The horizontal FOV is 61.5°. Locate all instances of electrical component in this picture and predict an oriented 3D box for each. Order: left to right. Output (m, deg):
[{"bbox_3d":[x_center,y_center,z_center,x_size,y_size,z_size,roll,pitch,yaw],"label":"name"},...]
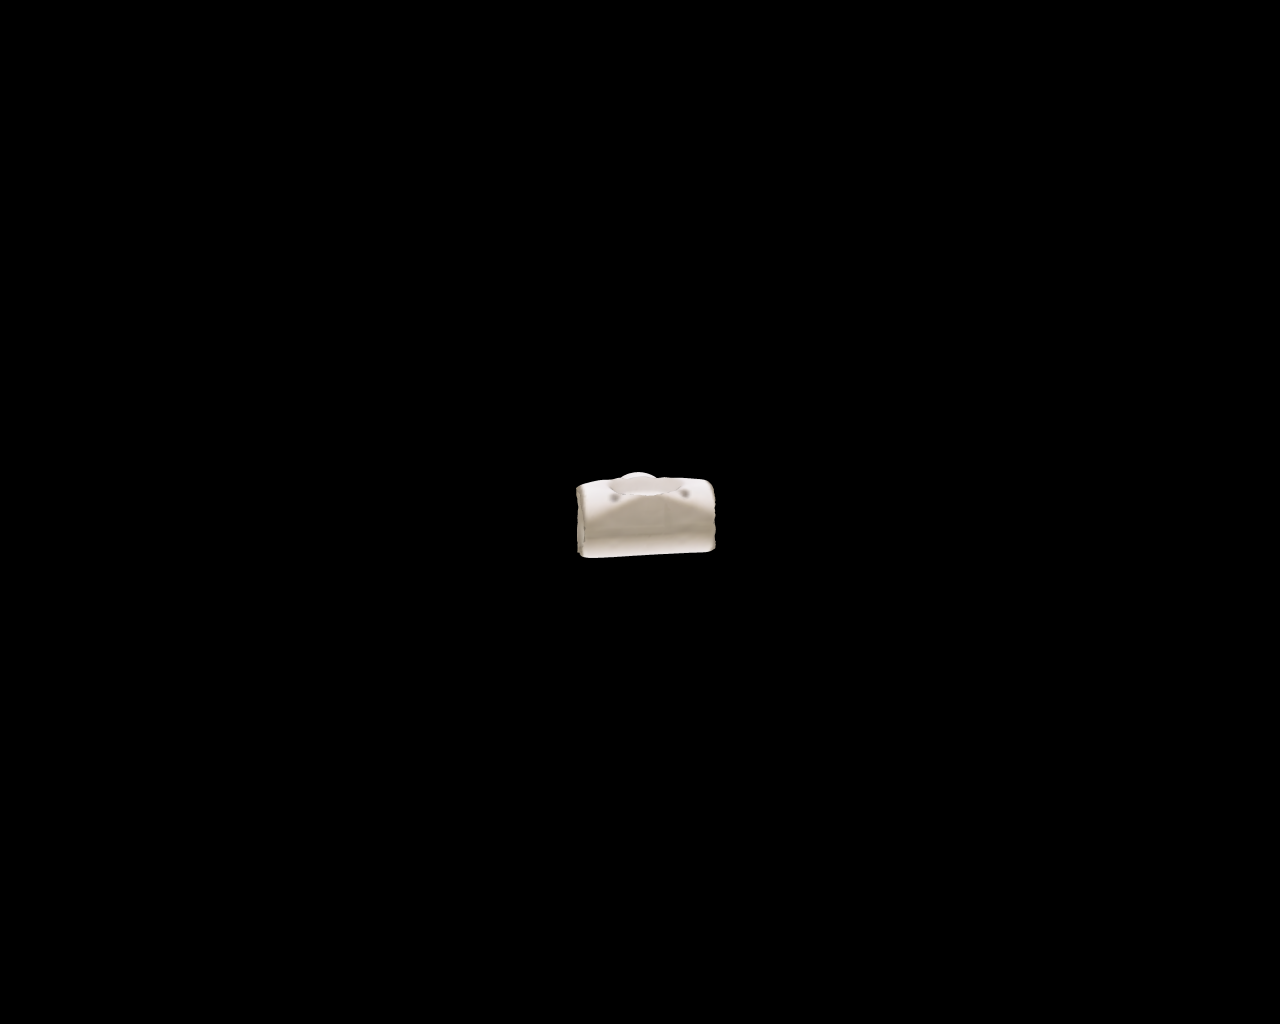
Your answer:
[{"bbox_3d":[0.001,-0.003,0.650,0.077,0.044,0.079,-3,20,-7],"label":"electrical component"}]
